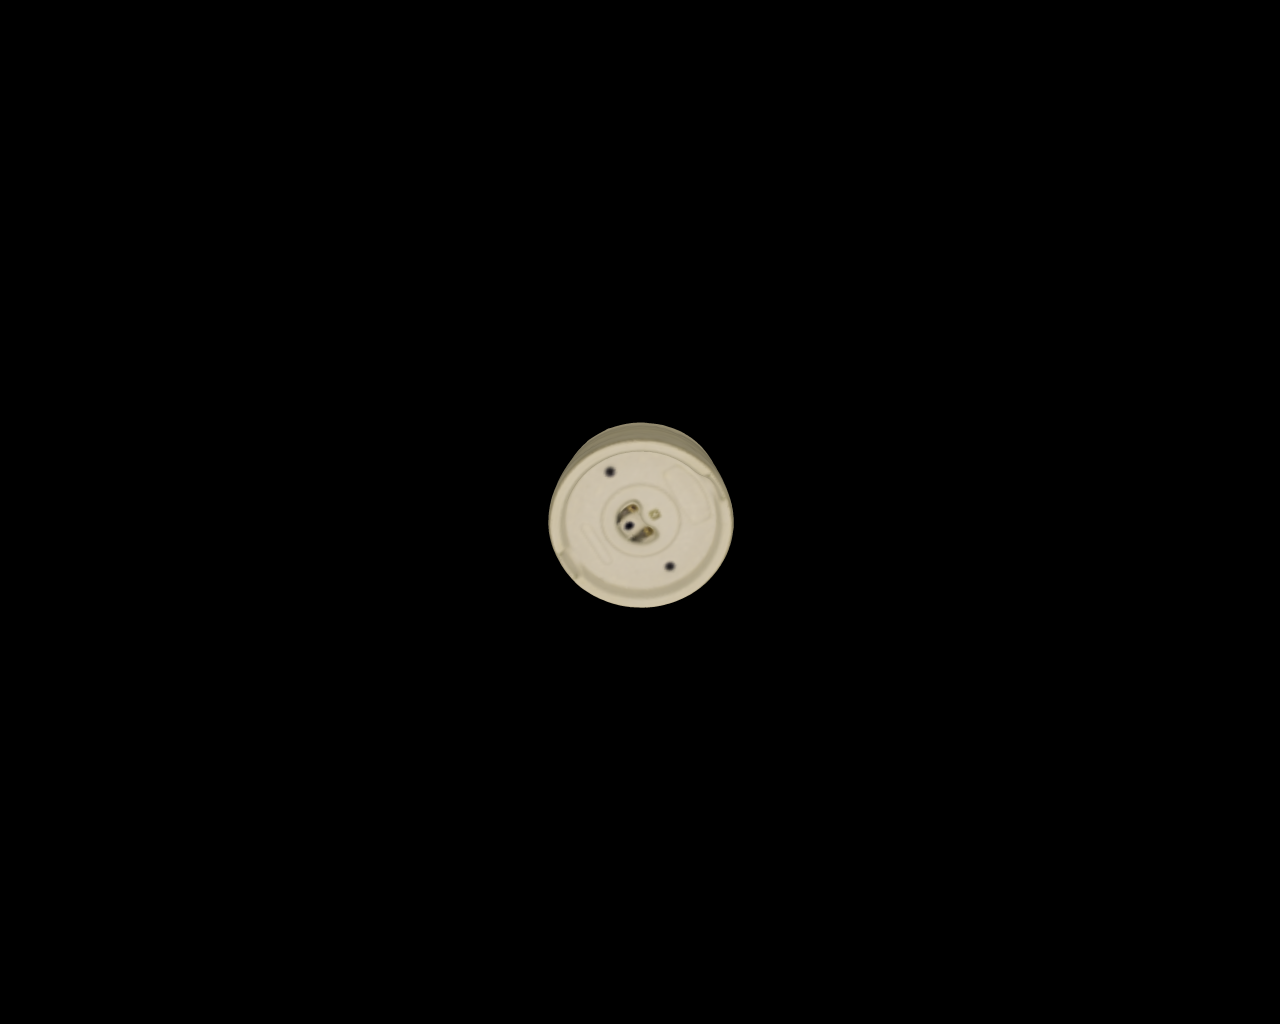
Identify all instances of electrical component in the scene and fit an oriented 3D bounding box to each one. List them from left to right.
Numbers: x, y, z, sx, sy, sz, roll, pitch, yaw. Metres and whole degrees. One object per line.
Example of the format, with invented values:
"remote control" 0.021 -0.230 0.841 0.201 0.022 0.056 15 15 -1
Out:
"electrical component" 0.001 -0.003 0.650 0.108 0.108 0.060 0 23 0
